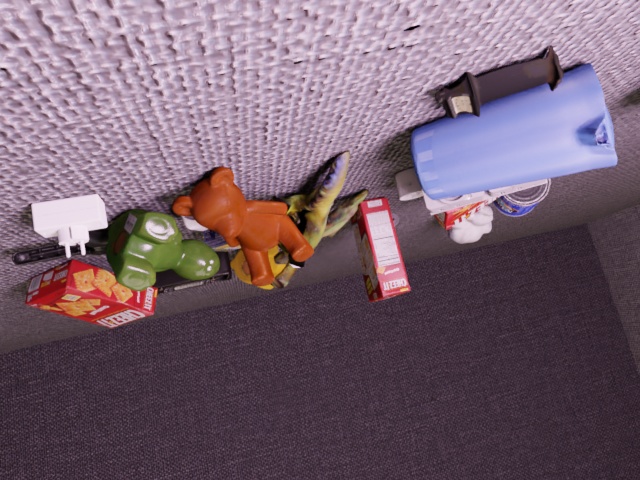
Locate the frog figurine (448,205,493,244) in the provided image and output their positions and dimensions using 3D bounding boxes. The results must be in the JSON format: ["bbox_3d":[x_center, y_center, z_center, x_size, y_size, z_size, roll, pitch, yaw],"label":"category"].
[{"bbox_3d":[0.440,-0.051,1.474,0.137,0.124,0.159,14,170,-25],"label":"frog figurine"}]

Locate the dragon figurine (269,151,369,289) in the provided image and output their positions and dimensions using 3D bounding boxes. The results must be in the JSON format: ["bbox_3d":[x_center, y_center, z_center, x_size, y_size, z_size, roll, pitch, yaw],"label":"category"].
[{"bbox_3d":[0.003,-0.049,0.967,0.246,0.123,0.402,-33,170,-49],"label":"dragon figurine"}]
